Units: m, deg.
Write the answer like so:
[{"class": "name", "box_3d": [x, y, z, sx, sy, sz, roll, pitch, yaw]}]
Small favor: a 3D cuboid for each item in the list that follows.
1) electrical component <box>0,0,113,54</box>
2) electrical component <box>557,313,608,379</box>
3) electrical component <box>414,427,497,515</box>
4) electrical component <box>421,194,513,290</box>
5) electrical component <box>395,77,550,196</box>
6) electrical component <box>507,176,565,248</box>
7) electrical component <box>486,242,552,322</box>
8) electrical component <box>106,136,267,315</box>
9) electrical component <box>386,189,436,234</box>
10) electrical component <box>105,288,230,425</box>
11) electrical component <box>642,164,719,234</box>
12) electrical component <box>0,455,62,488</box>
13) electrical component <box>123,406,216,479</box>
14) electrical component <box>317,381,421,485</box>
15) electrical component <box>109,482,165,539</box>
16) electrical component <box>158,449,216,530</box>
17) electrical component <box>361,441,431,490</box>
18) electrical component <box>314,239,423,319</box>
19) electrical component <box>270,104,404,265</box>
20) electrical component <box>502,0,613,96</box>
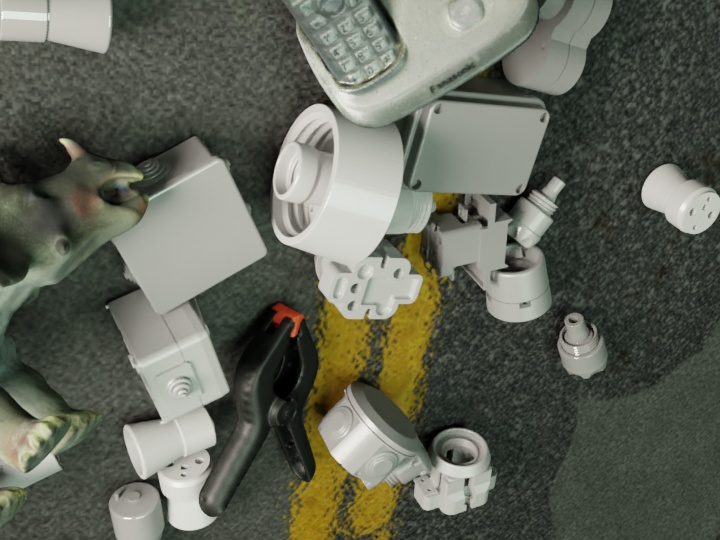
[{"class": "electrical component", "box_3d": [-0.182, -0.151, 0.630, 0.065, 0.044, 0.044, -2, 121, -23]}, {"class": "electrical component", "box_3d": [0.204, 0.067, 0.994, 0.043, 0.043, 0.062, -31, 129, -9]}, {"class": "electrical component", "box_3d": [0.090, 0.184, 0.997, 0.078, 0.058, 0.057, -14, 129, -21]}, {"class": "electrical component", "box_3d": [0.083, -0.025, 0.865, 0.064, 0.042, 0.081, -13, 125, -20]}, {"class": "electrical component", "box_3d": [0.076, -0.100, 0.800, 0.113, 0.057, 0.078, 0, 120, -30]}, {"class": "electrical component", "box_3d": [0.146, -0.050, 0.889, 0.035, 0.035, 0.061, 32, 99, -40]}, {"class": "electrical component", "box_3d": [0.132, 0.009, 0.908, 0.055, 0.055, 0.047, -23, 125, -16]}, {"class": "electrical component", "box_3d": [-0.124, -0.032, 0.735, 0.100, 0.048, 0.099, -30, 130, -9]}, {"class": "electrical component", "box_3d": [0.021, -0.049, 0.812, 0.081, 0.043, 0.043, -1, 120, -29]}, {"class": "electrical component", "box_3d": [-0.130, 0.057, 0.759, 0.061, 0.096, 0.061, -25, 129, -14]}, {"class": "electrical component", "box_3d": [0.283, -0.062, 0.946, 0.045, 0.055, 0.045, -15, 126, -21]}, {"class": "electrical component", "box_3d": [-0.263, 0.128, 0.764, 0.077, 0.043, 0.079, -25, 129, -14]}, {"class": "electrical component", "box_3d": [-0.145, 0.130, 0.837, 0.065, 0.044, 0.044, -19, 128, -24]}, {"class": "electrical component", "box_3d": [0.008, 0.136, 0.904, 0.051, 0.080, 0.080, -46, 131, 12]}, {"class": "electrical component", "box_3d": [-0.178, 0.207, 0.868, 0.040, 0.040, 0.078, -16, 127, -20]}, {"class": "electrical component", "box_3d": [-0.138, 0.175, 0.867, 0.045, 0.045, 0.055, -17, 127, -20]}, {"class": "electrical component", "box_3d": [0.030, 0.173, 0.964, 0.062, 0.048, 0.048, -33, 131, 2]}, {"class": "electrical component", "box_3d": [0.000, 0.000, 0.823, 0.078, 0.057, 0.058, 1, 119, -31]}, {"class": "electrical component", "box_3d": [-0.024, -0.062, 0.738, 0.060, 0.108, 0.108, 12, 113, -29]}, {"class": "electrical component", "box_3d": [0.138, -0.198, 0.775, 0.074, 0.052, 0.138, 8, 116, -33]}]
